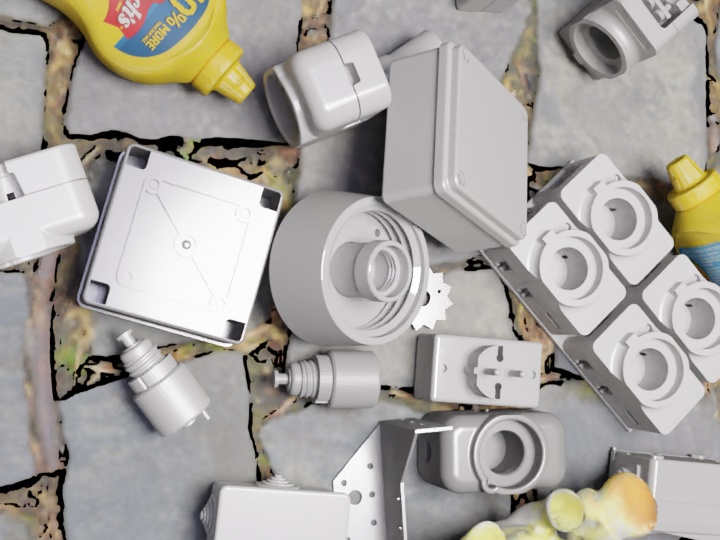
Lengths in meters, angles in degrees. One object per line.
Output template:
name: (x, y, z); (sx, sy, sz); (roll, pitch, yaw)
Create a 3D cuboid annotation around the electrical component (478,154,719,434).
electrical component: (0.193, 0.019, 0.799); (0.105, 0.060, 0.186); (-43, 99, -15)

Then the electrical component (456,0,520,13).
electrical component: (0.114, -0.229, 0.796); (0.077, 0.047, 0.065); (-1, 88, -17)

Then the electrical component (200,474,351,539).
electrical component: (-0.059, 0.188, 0.719); (0.100, 0.048, 0.099); (7, 85, -16)

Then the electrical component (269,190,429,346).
electrical component: (0.000, 0.000, 0.720); (0.108, 0.060, 0.108); (-2, 94, -43)

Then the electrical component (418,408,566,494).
electrical component: (0.095, 0.128, 0.764); (0.095, 0.059, 0.053); (0, 87, -17)

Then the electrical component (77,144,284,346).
electrical component: (-0.118, -0.015, 0.708); (0.109, 0.056, 0.108); (17, 82, -15)

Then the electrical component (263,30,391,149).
electrical component: (-0.026, -0.118, 0.722); (0.059, 0.095, 0.053); (-24, 94, -17)

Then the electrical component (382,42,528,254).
electrical component: (0.067, -0.080, 0.732); (0.109, 0.056, 0.108); (30, 57, -50)

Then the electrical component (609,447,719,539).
electrical component: (0.228, 0.168, 0.801); (0.096, 0.062, 0.061); (8, 85, -16)

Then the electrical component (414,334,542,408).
electrical component: (0.090, 0.071, 0.757); (0.083, 0.076, 0.047); (6, 85, -17)

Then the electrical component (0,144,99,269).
electrical component: (-0.218, -0.036, 0.680); (0.095, 0.054, 0.059); (-20, 93, -17)

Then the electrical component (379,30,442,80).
electrical component: (0.028, -0.139, 0.769); (0.065, 0.044, 0.044); (-25, 94, -12)

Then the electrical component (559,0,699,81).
electrical component: (0.194, -0.179, 0.795); (0.056, 0.089, 0.050); (-42, 99, -15)

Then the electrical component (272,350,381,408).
electrical component: (-0.021, 0.075, 0.741); (0.078, 0.040, 0.040); (2, 86, -17)

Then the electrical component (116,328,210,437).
electrical component: (-0.133, 0.073, 0.707); (0.040, 0.040, 0.078); (-37, 98, -16)
